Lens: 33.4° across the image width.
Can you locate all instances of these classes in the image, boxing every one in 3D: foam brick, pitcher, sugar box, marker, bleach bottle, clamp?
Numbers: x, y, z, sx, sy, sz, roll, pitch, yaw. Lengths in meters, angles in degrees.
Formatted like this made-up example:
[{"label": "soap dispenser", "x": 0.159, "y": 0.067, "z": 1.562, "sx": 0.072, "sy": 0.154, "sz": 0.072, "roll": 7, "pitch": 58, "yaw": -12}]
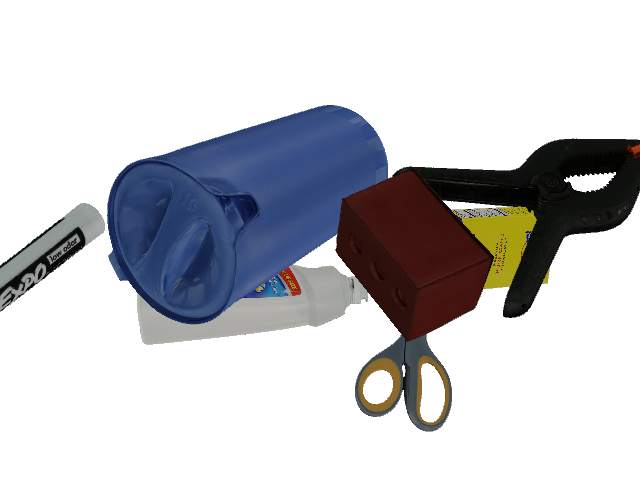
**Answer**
[{"label": "foam brick", "x": 0.052, "y": 0.008, "z": 0.615, "sx": 0.051, "sy": 0.078, "sz": 0.053, "roll": -24, "pitch": -34, "yaw": -23}, {"label": "pitcher", "x": -0.057, "y": -0.032, "z": 0.898, "sx": 0.149, "sy": 0.145, "sz": 0.242, "roll": 28, "pitch": 34, "yaw": 26}, {"label": "sugar box", "x": 0.192, "y": 0.010, "z": 1.264, "sx": 0.176, "sy": 0.093, "sz": 0.048, "roll": -5, "pitch": 20, "yaw": -25}, {"label": "marker", "x": -0.151, "y": 0.021, "z": 0.515, "sx": 0.020, "sy": 0.020, "sz": 0.121, "roll": 0, "pitch": 33, "yaw": 41}, {"label": "bleach bottle", "x": -0.074, "y": 0.060, "z": 1.187, "sx": 0.250, "sy": 0.068, "sz": 0.102, "roll": -5, "pitch": 35, "yaw": -4}, {"label": "clamp", "x": 0.181, "y": -0.025, "z": 0.839, "sx": 0.209, "sy": 0.165, "sz": 0.036, "roll": -17, "pitch": -40, "yaw": -15}]

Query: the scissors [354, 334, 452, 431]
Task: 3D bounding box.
[{"label": "scissors", "x": 0.071, "y": 0.083, "z": 0.992, "sx": 0.096, "sy": 0.202, "sz": 0.016, "roll": -7, "pitch": -30, "yaw": -3}]
